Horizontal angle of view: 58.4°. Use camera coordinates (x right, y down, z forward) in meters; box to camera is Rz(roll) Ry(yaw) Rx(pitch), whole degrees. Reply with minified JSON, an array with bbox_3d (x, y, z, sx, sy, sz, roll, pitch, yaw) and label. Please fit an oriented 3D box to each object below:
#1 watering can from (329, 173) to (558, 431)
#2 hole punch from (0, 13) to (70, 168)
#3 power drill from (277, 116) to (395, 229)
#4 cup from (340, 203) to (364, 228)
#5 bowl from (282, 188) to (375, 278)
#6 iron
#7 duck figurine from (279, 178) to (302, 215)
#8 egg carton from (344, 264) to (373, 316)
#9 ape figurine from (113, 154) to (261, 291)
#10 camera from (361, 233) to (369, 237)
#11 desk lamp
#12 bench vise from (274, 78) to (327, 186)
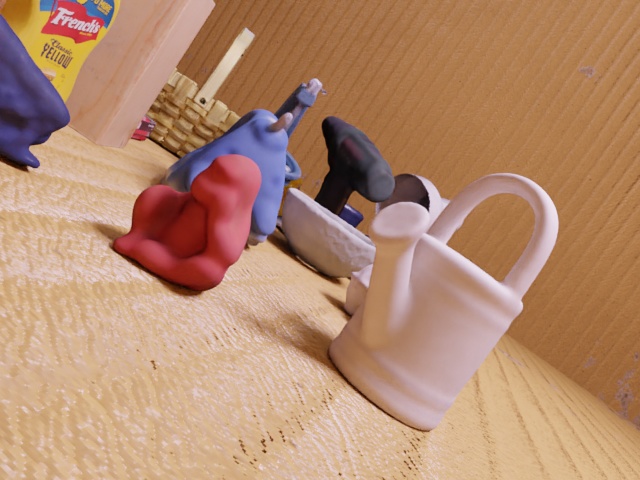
[{"bbox_3d":[0.097,0.033,0.425,0.100,0.194,0.173,37,6,27],"label":"watering can"},{"bbox_3d":[-0.216,-0.115,0.373,0.108,0.091,0.101,38,6,36],"label":"hole punch"},{"bbox_3d":[0.015,-0.088,0.926,0.076,0.208,0.228,30,7,-39],"label":"power drill"},{"bbox_3d":[0.014,-0.036,1.062,0.092,0.095,0.117,31,6,-33],"label":"cup"},{"bbox_3d":[0.007,0.003,0.790,0.167,0.074,0.167,34,5,-3],"label":"bowl"},{"bbox_3d":[-0.097,-0.095,0.655,0.119,0.141,0.257,32,6,-23],"label":"iron"},{"bbox_3d":[-0.066,-0.081,1.023,0.078,0.086,0.104,33,6,-18],"label":"duck figurine"},{"bbox_3d":[0.100,0.087,0.643,0.151,0.069,0.107,31,6,-34],"label":"egg carton"},{"bbox_3d":[-0.073,-0.015,0.367,0.077,0.092,0.076,38,6,35],"label":"ape figurine"},{"bbox_3d":[0.106,0.039,0.931,0.137,0.101,0.143,34,5,-2],"label":"camera"},{"bbox_3d":[0.169,0.000,1.057,0.117,0.213,0.204,39,7,40],"label":"desk lamp"},{"bbox_3d":[-0.085,-0.160,0.881,0.122,0.219,0.206,31,6,-36],"label":"bench vise"}]
